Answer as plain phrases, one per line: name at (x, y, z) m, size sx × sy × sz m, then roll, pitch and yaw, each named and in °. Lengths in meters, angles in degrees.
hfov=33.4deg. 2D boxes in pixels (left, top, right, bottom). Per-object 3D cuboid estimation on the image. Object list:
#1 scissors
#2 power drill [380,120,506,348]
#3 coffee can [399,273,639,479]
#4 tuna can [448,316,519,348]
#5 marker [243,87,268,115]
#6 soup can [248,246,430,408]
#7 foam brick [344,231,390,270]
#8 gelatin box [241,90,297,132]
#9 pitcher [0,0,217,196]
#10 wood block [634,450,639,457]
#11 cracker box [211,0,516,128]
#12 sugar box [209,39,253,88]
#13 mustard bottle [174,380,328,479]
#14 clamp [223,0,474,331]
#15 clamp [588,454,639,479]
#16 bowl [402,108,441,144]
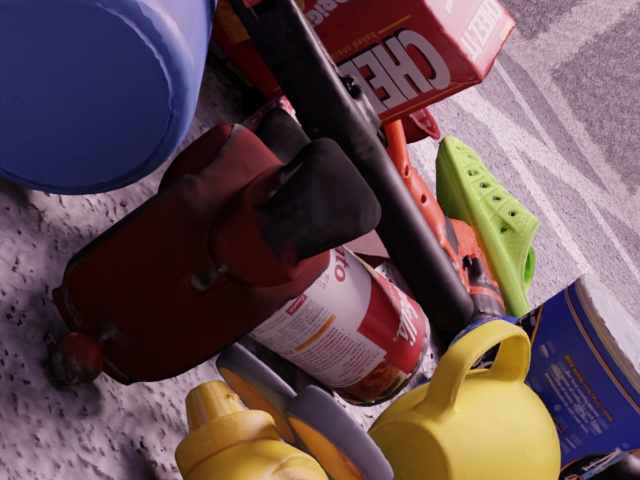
scissors at (0.005, 0.103, 0.478) m, size 0.096 × 0.016 × 0.201 m, roll 35°, pitch -18°, yaw 25°
power drill at (0.078, 0.005, 0.784) m, size 0.187 × 0.057 × 0.184 m, roll 54°, pitch 14°, yaw -33°
coffee can at (0.131, 0.100, 0.640) m, size 0.102 × 0.140 × 0.103 m, roll 45°, pitch 21°, yaw -22°
tuna can at (0.123, 0.095, 0.715) m, size 0.086 × 0.086 × 0.033 m, roll 52°, pitch 17°, yaw -3°
marker at (-0.027, -0.060, 0.738) m, size 0.020 × 0.020 × 0.121 m, roll 26°, pitch 33°, yaw -53°
soup can at (0.001, 0.037, 0.561) m, size 0.102 × 0.069 × 0.068 m, roll 38°, pitch 24°, yaw -36°
foam brick at (-0.004, 0.001, 0.637) m, size 0.078 × 0.051 × 0.053 m, roll 12°, pitch 46°, yaw -61°
gelatin box at (-0.037, -0.049, 0.611) m, size 0.030 × 0.073 × 0.089 m, roll 48°, pitch 20°, yaw -15°
pitcher at (-0.106, -0.122, 0.520) m, size 0.149 × 0.145 × 0.243 m, roll 30°, pitch 31°, yaw -24°
wood block at (0.283, 0.229, 0.850) m, size 0.090 × 0.091 × 0.206 m, roll 33°, pitch 28°, yaw -46°
cracker box at (-0.007, -0.168, 0.684) m, size 0.213 × 0.164 × 0.072 m, roll 47°, pitch 53°, yaw -20°
sugar box at (-0.029, -0.136, 0.827) m, size 0.176 × 0.048 × 0.093 m, roll 40°, pitch 22°, yaw -25°
mustard bottle at (-0.009, 0.136, 0.380) m, size 0.096 × 0.058 × 0.192 m, roll 27°, pitch 32°, yaw -56°
clamp at (0.014, -0.052, 0.539) m, size 0.209 × 0.036 × 0.165 m, roll 51°, pitch 11°, yaw -52°
clamp at (0.204, 0.162, 0.762) m, size 0.171 × 0.120 × 0.039 m, roll 42°, pitch 44°, yaw -20°
bowl at (0.039, -0.139, 0.966) m, size 0.162 × 0.055 × 0.162 m, roll 47°, pitch 17°, yaw -19°
